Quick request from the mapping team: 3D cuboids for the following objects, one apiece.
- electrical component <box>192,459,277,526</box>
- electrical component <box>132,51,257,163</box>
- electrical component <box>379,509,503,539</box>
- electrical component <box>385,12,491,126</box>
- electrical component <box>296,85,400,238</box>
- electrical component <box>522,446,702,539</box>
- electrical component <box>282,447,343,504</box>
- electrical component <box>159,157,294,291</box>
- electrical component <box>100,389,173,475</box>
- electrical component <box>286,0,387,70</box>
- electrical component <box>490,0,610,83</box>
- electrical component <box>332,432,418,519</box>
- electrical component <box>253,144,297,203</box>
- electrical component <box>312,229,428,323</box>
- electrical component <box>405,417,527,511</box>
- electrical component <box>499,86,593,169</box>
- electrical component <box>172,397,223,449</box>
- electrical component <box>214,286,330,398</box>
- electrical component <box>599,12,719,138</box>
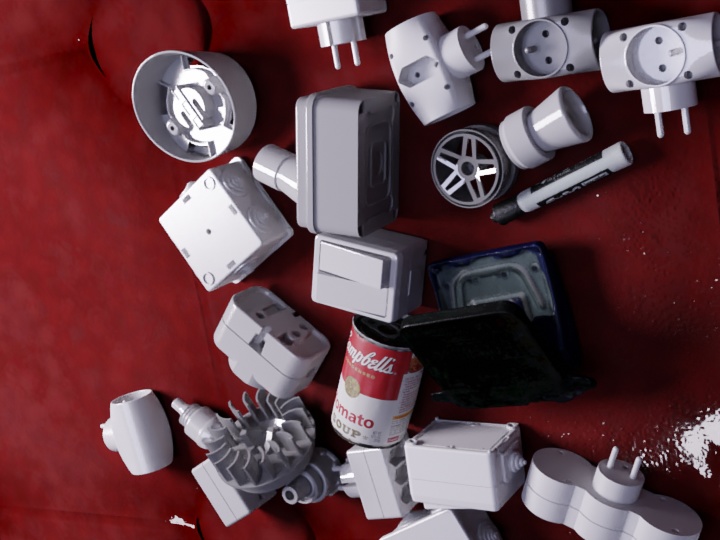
[{"bbox_3d":[-0.110,0.197,1.038,0.077,0.047,0.065,-37,84,34],"label":"electrical component"},{"bbox_3d":[-0.143,-0.145,0.944,0.099,0.064,0.099,10,110,29],"label":"electrical component"},{"bbox_3d":[0.079,0.249,0.937,0.100,0.048,0.099,-34,86,34],"label":"electrical component"},{"bbox_3d":[0.068,-0.161,0.822,0.079,0.043,0.077,-23,92,33],"label":"electrical component"},{"bbox_3d":[-0.010,-0.089,0.871,0.057,0.078,0.113,9,109,26],"label":"electrical component"},{"bbox_3d":[0.199,0.172,0.838,0.138,0.052,0.073,23,115,24],"label":"electrical component"},{"bbox_3d":[-0.048,0.194,0.990,0.048,0.062,0.048,10,110,29],"label":"electrical component"},{"bbox_3d":[-0.123,-0.040,0.973,0.100,0.048,0.099,-39,84,33],"label":"electrical component"},{"bbox_3d":[-0.238,0.168,1.110,0.079,0.043,0.077,-9,100,34],"label":"electrical component"},{"bbox_3d":[-0.016,-0.200,0.859,0.066,0.047,0.076,-4,103,32],"label":"electrical component"},{"bbox_3d":[0.135,-0.179,0.775,0.077,0.044,0.079,-2,104,32],"label":"electrical component"},{"bbox_3d":[0.009,0.183,0.961,0.077,0.047,0.065,-13,98,34],"label":"electrical component"},{"bbox_3d":[-0.060,-0.082,0.927,0.065,0.044,0.044,27,117,28],"label":"electrical component"},{"bbox_3d":[0.000,0.000,0.902,0.096,0.061,0.061,15,112,27],"label":"electrical component"},{"bbox_3d":[0.094,0.164,0.894,0.096,0.062,0.061,0,105,32],"label":"electrical component"},{"bbox_3d":[0.137,-0.104,0.796,0.055,0.045,0.045,-26,90,35],"label":"electrical component"},{"bbox_3d":[-0.161,0.148,1.063,0.061,0.035,0.035,36,120,20],"label":"electrical component"},{"bbox_3d":[-0.083,0.068,0.978,0.095,0.054,0.059,39,121,16],"label":"electrical component"},{"bbox_3d":[0.212,-0.131,0.742,0.077,0.044,0.079,-4,102,32],"label":"electrical component"}]
